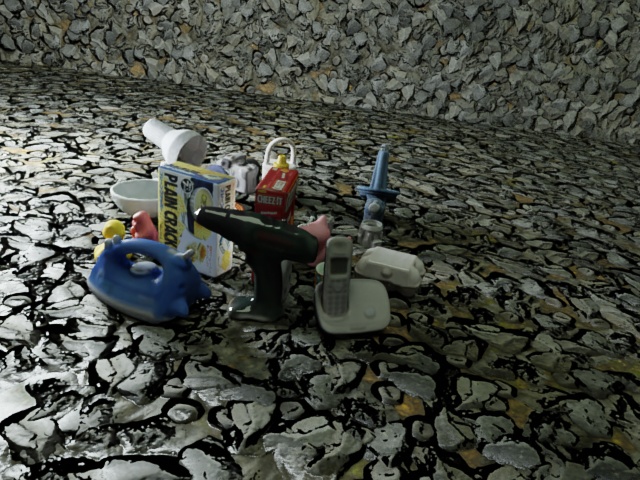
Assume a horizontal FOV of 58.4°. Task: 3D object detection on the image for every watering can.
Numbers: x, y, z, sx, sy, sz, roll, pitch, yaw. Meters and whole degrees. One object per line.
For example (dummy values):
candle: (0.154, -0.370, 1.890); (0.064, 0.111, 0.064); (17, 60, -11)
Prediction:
watering can: (-0.122, -0.204, 1.658); (0.101, 0.194, 0.172); (-16, 32, -42)

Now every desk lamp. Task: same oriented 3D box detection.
desk lamp: (-0.419, -0.218, 1.585); (0.202, 0.213, 0.118); (19, 26, 25)

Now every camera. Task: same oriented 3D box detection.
camera: (-0.235, -0.218, 1.775); (0.142, 0.101, 0.137); (21, 27, 29)

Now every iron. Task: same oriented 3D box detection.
iron: (-0.336, 0.055, 1.074); (0.257, 0.141, 0.119); (14, 25, 16)

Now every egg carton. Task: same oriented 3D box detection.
egg carton: (0.155, 0.069, 1.268); (0.150, 0.069, 0.107); (14, 24, 15)

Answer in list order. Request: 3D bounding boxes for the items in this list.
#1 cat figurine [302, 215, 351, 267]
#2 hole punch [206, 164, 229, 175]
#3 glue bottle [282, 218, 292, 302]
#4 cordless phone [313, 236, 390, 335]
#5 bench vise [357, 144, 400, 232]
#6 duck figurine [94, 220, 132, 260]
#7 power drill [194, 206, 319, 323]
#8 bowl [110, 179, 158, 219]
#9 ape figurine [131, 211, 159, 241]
cat figurine: (0.012, 0.005, 1.315); (0.127, 0.118, 0.067); (13, 24, 13)
hole punch: (-0.320, -0.163, 1.638); (0.101, 0.091, 0.108); (-10, 29, -33)
glue bottle: (-0.077, 0.037, 1.148); (0.037, 0.173, 0.078); (11, 24, 9)
cordless phone: (0.064, 0.082, 1.068); (0.148, 0.185, 0.094); (-2, 25, -19)
bench vise: (0.170, -0.139, 1.559); (0.121, 0.220, 0.207); (2, 24, -10)
duck figurine: (-0.447, 0.000, 1.238); (0.077, 0.086, 0.104); (6, 24, -1)
power drill: (-0.122, 0.045, 1.073); (0.229, 0.208, 0.075); (5, 24, -4)
bowl: (-0.450, -0.098, 1.476); (0.167, 0.075, 0.167); (6, 24, -2)
ape figurine: (-0.402, -0.022, 1.295); (0.076, 0.092, 0.077); (4, 24, -6)
